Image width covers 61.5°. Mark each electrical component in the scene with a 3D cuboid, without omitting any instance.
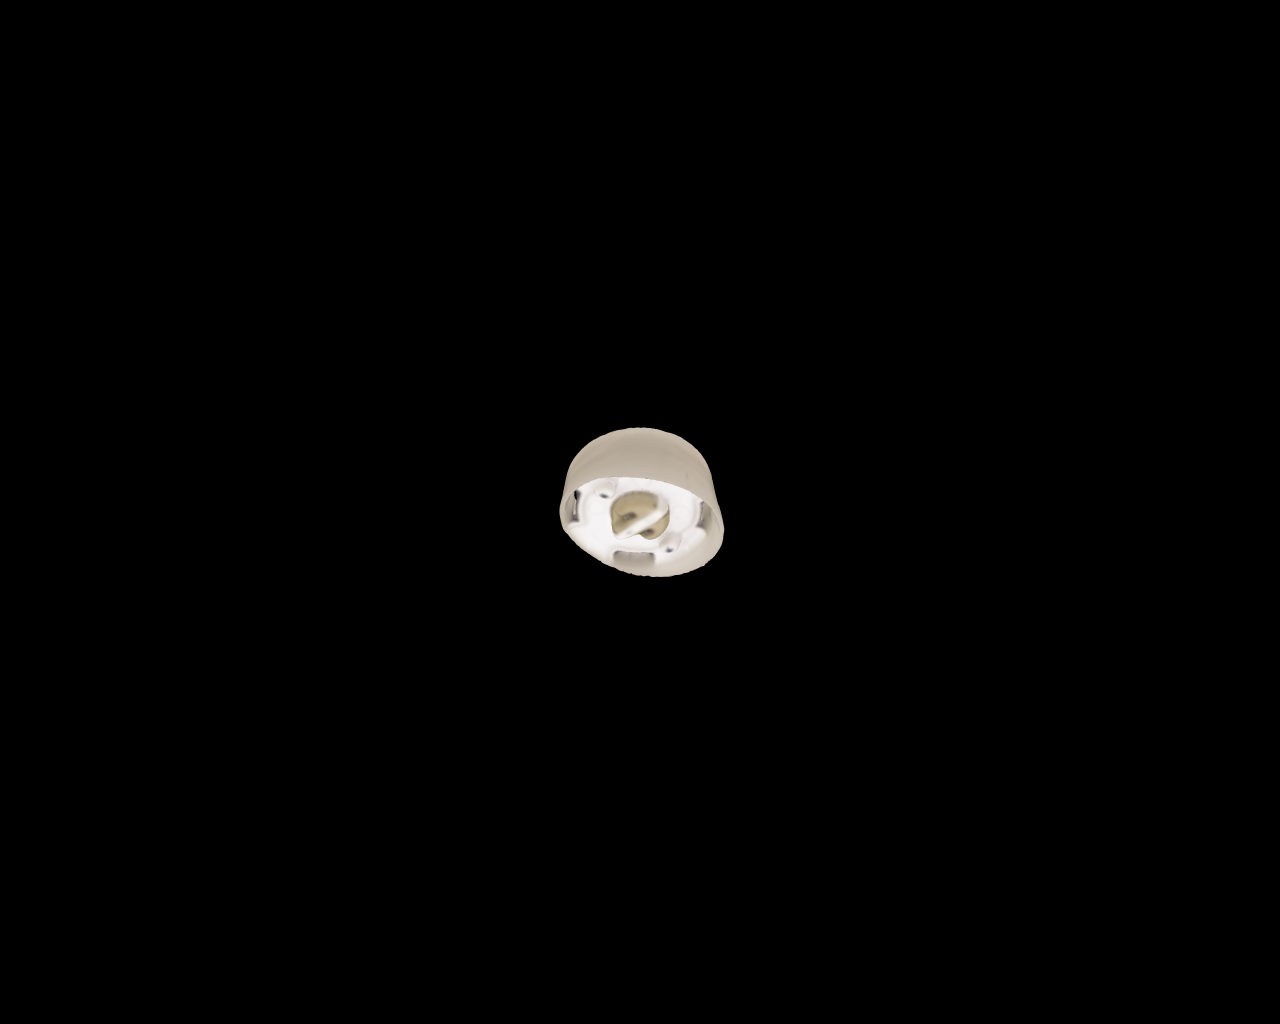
[{"bbox_3d":[0.001,-0.003,0.650,0.099,0.099,0.064,0,44,0],"label":"electrical component"}]
